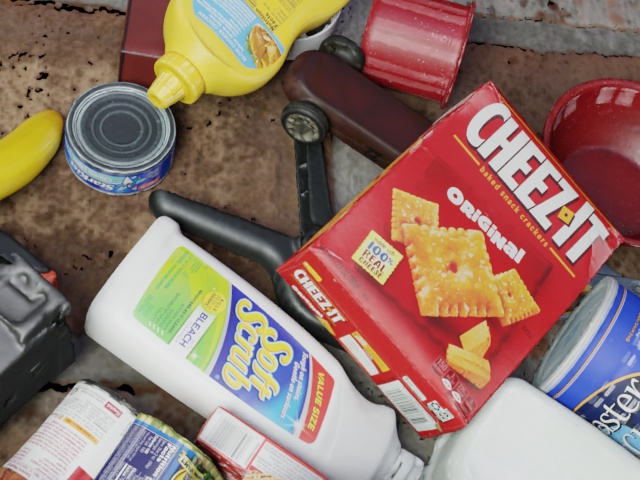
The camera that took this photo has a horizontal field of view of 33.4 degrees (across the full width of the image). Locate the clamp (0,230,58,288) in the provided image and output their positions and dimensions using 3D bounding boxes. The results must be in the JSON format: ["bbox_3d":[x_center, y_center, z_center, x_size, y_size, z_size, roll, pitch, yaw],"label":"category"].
[{"bbox_3d":[-0.272,0.032,0.739,0.171,0.039,0.120,13,68,2],"label":"clamp"}]

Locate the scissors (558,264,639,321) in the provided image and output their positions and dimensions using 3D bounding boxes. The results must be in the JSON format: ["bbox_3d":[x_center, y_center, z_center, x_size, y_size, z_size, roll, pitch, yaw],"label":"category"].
[{"bbox_3d":[0.246,0.025,0.873,0.201,0.016,0.096,-3,64,-15],"label":"scissors"}]

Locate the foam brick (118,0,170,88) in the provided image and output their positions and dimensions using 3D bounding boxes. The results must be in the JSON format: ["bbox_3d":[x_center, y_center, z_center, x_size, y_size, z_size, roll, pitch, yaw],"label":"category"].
[{"bbox_3d":[-0.132,-0.164,0.862,0.051,0.053,0.078,7,63,-10],"label":"foam brick"}]

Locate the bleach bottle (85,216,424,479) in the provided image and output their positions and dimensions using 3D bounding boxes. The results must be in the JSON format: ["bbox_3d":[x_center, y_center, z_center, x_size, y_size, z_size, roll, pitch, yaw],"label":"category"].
[{"bbox_3d":[-0.036,0.093,0.749,0.251,0.068,0.102,33,62,2],"label":"bleach bottle"}]

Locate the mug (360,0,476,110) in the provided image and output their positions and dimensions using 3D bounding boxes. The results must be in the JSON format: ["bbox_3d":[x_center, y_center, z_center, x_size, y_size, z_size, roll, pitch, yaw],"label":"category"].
[{"bbox_3d":[0.079,-0.170,0.900,0.081,0.093,0.117,16,30,1],"label":"mug"}]

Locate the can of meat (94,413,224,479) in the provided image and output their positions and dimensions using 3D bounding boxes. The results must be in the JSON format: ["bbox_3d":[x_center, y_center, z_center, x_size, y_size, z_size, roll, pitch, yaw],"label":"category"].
[{"bbox_3d":[-0.107,0.167,0.665,0.057,0.102,0.084,24,66,22],"label":"can of meat"}]

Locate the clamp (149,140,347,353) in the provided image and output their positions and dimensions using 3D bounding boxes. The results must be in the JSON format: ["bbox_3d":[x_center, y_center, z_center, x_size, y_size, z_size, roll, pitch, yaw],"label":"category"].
[{"bbox_3d":[-0.005,0.001,0.816,0.210,0.036,0.164,45,56,8],"label":"clamp"}]

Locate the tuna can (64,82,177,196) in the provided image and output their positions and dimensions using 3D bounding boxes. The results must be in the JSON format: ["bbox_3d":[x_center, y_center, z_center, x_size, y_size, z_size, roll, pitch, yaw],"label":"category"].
[{"bbox_3d":[-0.154,-0.079,0.824,0.086,0.034,0.086,5,62,-10],"label":"tuna can"}]

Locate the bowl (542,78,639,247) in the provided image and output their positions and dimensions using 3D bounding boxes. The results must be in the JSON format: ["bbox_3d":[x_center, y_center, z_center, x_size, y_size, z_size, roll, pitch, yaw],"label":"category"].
[{"bbox_3d":[0.252,-0.054,0.892,0.162,0.055,0.162,5,63,-11],"label":"bowl"}]

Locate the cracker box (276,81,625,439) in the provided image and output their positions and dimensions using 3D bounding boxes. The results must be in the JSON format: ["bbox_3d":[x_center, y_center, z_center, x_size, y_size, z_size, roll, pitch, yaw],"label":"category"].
[{"bbox_3d":[0.100,0.010,0.775,0.164,0.072,0.213,49,62,-4],"label":"cracker box"}]

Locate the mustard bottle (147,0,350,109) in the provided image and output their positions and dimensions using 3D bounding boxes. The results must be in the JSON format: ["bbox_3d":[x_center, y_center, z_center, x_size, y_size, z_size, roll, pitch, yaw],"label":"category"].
[{"bbox_3d":[-0.062,-0.167,0.817,0.096,0.058,0.191,46,66,-11],"label":"mustard bottle"}]

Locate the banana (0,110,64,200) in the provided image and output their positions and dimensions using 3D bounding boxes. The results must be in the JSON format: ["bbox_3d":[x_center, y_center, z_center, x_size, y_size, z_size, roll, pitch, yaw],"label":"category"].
[{"bbox_3d":[-0.254,-0.051,0.757,0.197,0.037,0.070,-21,71,-43],"label":"banana"}]

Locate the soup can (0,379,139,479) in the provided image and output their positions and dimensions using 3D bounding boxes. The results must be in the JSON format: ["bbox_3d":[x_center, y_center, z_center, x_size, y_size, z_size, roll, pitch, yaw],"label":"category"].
[{"bbox_3d":[-0.163,0.148,0.687,0.068,0.069,0.102,36,61,6],"label":"soup can"}]

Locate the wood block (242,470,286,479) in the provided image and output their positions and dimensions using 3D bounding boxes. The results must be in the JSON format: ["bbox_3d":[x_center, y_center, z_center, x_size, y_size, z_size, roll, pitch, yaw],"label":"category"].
[{"bbox_3d":[-0.026,0.209,0.608,0.090,0.206,0.090,16,61,-5],"label":"wood block"}]

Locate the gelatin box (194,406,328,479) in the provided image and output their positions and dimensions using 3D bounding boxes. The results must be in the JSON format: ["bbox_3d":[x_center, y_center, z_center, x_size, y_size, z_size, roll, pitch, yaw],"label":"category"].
[{"bbox_3d":[-0.043,0.155,0.708,0.089,0.073,0.030,33,63,4],"label":"gelatin box"}]

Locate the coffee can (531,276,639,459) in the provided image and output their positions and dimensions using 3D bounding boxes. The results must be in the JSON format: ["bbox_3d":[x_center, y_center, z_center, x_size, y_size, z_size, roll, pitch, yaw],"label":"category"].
[{"bbox_3d":[0.242,0.107,0.781,0.140,0.103,0.102,34,61,5],"label":"coffee can"}]
